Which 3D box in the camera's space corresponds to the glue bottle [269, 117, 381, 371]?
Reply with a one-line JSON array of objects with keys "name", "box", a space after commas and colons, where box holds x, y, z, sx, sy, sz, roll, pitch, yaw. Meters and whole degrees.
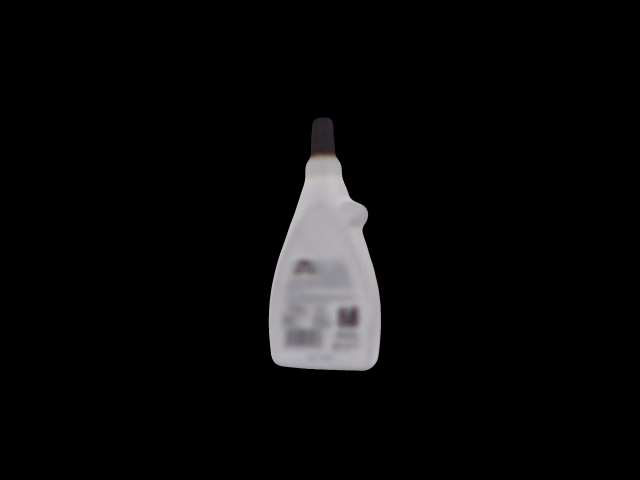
[{"name": "glue bottle", "box": [0.004, 0.001, 0.400, 0.078, 0.173, 0.037, 0, 2, 12]}]
